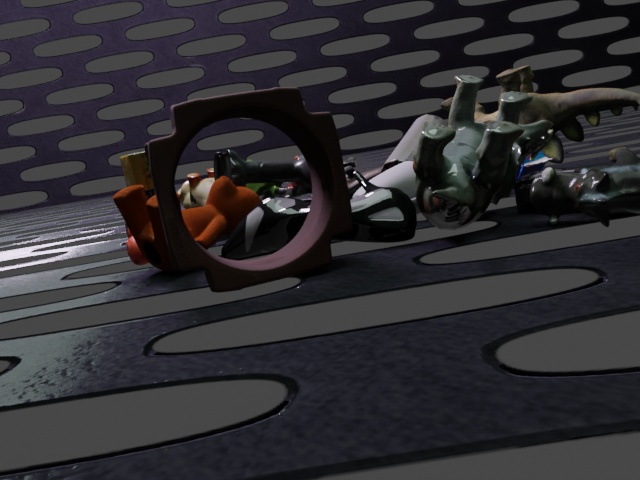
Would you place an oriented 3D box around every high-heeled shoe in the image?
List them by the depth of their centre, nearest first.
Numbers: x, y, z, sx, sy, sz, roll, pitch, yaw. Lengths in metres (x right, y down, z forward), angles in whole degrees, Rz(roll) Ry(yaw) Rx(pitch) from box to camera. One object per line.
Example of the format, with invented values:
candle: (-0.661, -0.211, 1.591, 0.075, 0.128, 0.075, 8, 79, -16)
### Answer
high-heeled shoe: (-0.001, -0.002, 0.693, 0.249, 0.086, 0.145, -31, 50, 1)

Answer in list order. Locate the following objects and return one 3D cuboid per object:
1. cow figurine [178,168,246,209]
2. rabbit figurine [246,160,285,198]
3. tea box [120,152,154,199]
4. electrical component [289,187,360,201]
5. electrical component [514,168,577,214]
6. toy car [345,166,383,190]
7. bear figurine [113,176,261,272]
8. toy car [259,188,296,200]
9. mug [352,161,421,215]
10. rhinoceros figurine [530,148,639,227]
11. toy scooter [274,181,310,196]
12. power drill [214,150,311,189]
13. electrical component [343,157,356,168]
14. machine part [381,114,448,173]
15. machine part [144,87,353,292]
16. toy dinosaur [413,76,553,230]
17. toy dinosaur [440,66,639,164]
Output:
cow figurine: (-0.217, -0.071, 1.059, 0.085, 0.127, 0.195, -19, 29, -37)
rabbit figurine: (-0.154, -0.140, 1.322, 0.159, 0.121, 0.170, -4, -2, 11)
tea box: (-0.314, -0.081, 1.005, 0.068, 0.169, 0.098, -16, 14, -27)
electrical component: (-0.009, -0.044, 0.851, 0.115, 0.058, 0.134, -4, 12, 35)
electrical component: (0.320, -0.063, 0.690, 0.119, 0.047, 0.075, -1, 15, 45)
toy car: (0.115, -0.108, 0.969, 0.202, 0.089, 0.053, -17, -29, -40)
bear figurine: (-0.161, -0.043, 0.753, 0.120, 0.131, 0.196, 15, 40, 41)
toy car: (-0.086, -0.054, 0.972, 0.074, 0.056, 0.202, -14, 9, 10)
mug: (0.110, -0.059, 0.796, 0.107, 0.080, 0.110, -25, 27, -20)
rhinoceros figurine: (0.332, -0.053, 0.586, 0.191, 0.073, 0.112, 2, 26, 39)
toy scooter: (-0.007, -0.113, 1.149, 0.135, 0.075, 0.184, -17, 9, -27)
power drill: (-0.074, -0.114, 0.924, 0.207, 0.086, 0.232, 1, 5, -24)
electrical component: (0.060, -0.117, 1.066, 0.045, 0.102, 0.078, -15, 33, 11)
machine part: (0.171, -0.148, 0.944, 0.079, 0.079, 0.243, -2, 37, 34)
machine part: (-0.076, -0.055, 0.590, 0.201, 0.201, 0.087, -14, 10, -17)
toy dinosaur: (0.187, -0.084, 0.692, 0.131, 0.191, 0.405, 19, 41, 26)
toy dinosaur: (0.382, -0.222, 1.009, 0.105, 0.198, 0.472, -27, 9, -31)
